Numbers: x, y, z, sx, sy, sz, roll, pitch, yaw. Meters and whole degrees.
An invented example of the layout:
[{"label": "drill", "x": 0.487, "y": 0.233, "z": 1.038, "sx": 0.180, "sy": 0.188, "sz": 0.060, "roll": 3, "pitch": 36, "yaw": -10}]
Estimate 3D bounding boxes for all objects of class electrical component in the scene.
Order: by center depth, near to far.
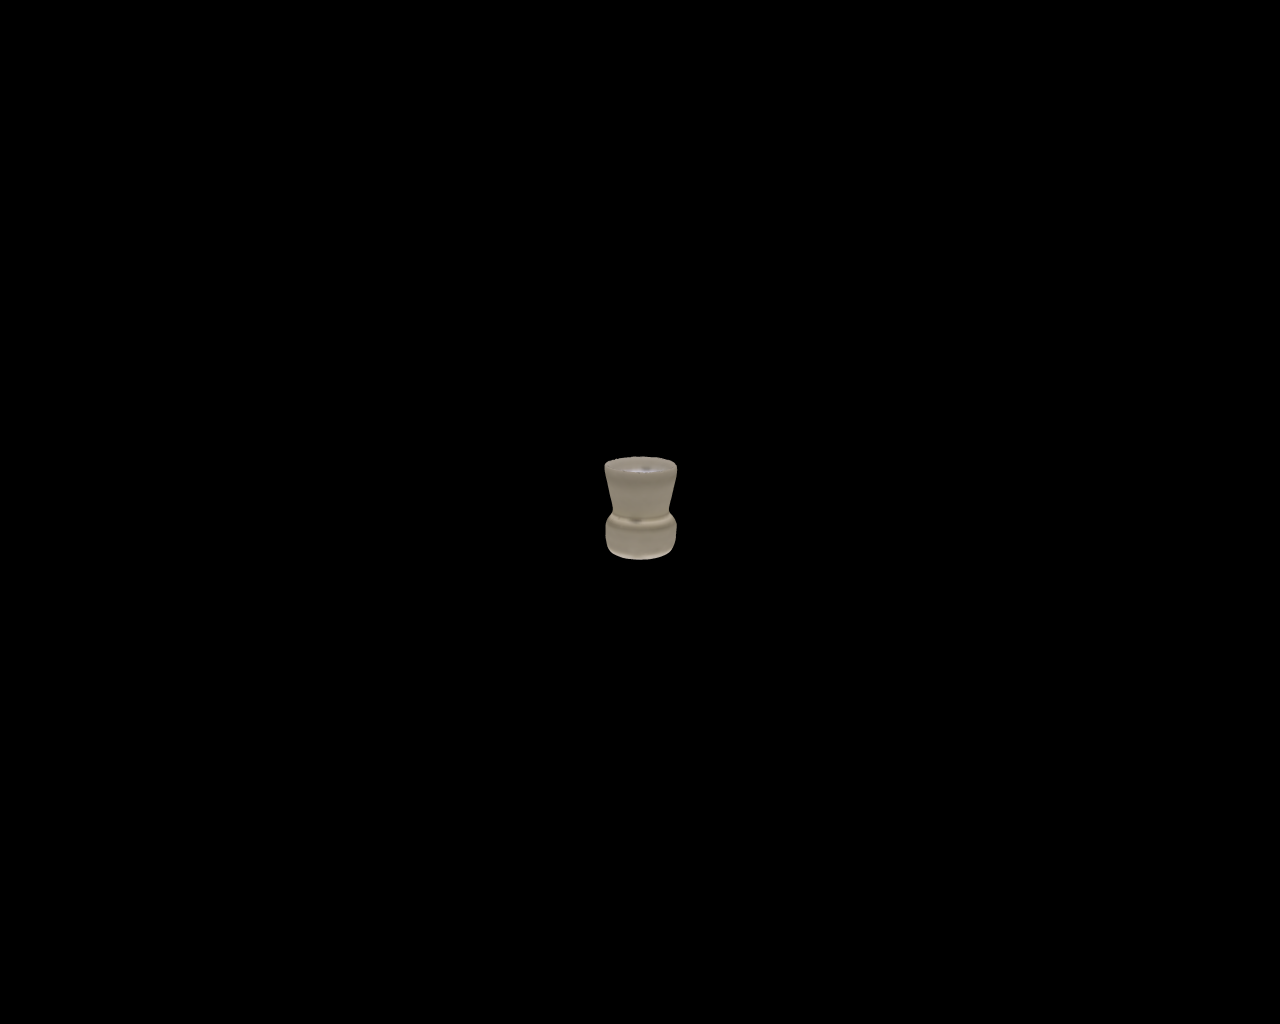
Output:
[{"label": "electrical component", "x": 0.001, "y": -0.003, "z": 0.650, "sx": 0.045, "sy": 0.055, "sz": 0.045, "roll": 0, "pitch": 15, "yaw": 0}]
